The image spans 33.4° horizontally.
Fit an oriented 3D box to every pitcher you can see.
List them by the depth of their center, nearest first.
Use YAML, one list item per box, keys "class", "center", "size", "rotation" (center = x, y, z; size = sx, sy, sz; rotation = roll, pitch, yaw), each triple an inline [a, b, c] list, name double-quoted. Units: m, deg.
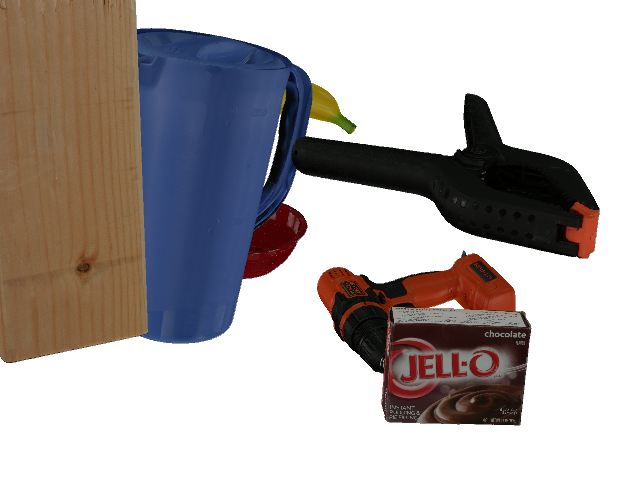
- class: "pitcher"
  center: [-0.099, -0.045, 0.875]
  size: [0.149, 0.243, 0.145]
  rotation: [12, 20, 2]

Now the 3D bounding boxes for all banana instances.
- class: "banana"
  center: [-0.056, -0.136, 1.098]
  size: [0.197, 0.037, 0.070]
  rotation: [-9, 48, -30]

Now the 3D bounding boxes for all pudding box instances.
- class: "pudding box"
  center: [0.108, 0.101, 0.862]
  size: [0.113, 0.090, 0.039]
  rotation: [1, 23, -2]

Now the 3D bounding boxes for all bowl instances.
- class: "bowl"
  center: [-0.098, 0.002, 1.316]
  size: [0.162, 0.055, 0.162]
  rotation: [2, 26, -1]

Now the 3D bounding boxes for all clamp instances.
- class: "clamp"
  center: [0.089, -0.041, 0.686]
  size: [0.164, 0.036, 0.210]
  rotation: [-15, 31, -22]

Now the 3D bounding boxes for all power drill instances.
- class: "power drill"
  center: [0.105, 0.072, 1.119]
  size: [0.187, 0.057, 0.184]
  rotation: [-7, 27, -16]

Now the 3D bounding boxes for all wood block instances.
- class: "wood block"
  center: [-0.159, -0.046, 0.619]
  size: [0.090, 0.206, 0.090]
  rotation: [-10, 25, -28]
